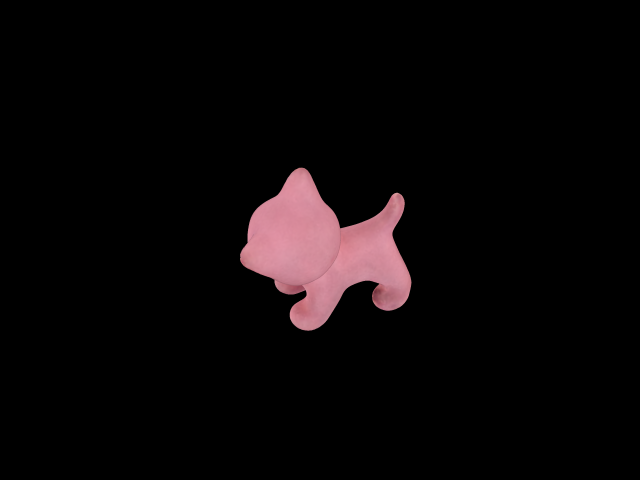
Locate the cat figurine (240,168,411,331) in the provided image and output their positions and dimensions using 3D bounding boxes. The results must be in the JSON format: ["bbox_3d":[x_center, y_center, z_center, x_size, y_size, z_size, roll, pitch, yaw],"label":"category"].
[{"bbox_3d":[0.004,0.001,0.400,0.128,0.118,0.067,-15,46,-15],"label":"cat figurine"}]
